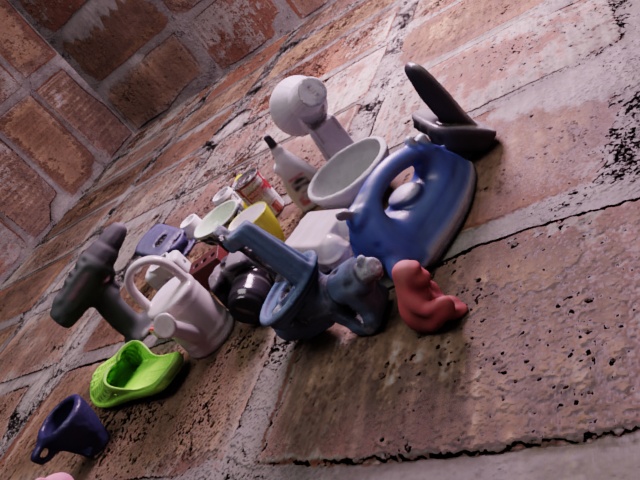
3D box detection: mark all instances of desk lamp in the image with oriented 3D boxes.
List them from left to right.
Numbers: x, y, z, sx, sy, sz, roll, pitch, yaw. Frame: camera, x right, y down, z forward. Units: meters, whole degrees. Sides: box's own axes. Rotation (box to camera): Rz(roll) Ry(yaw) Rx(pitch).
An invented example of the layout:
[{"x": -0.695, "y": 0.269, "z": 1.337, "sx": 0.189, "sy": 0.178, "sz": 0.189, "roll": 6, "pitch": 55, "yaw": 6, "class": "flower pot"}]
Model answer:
[{"x": 0.007, "y": -0.231, "z": 1.135, "sx": 0.118, "sy": 0.214, "sz": 0.202, "roll": -44, "pitch": 27, "yaw": -8, "class": "desk lamp"}]

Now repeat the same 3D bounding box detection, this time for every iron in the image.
[{"x": 0.124, "y": -0.067, "z": 0.809, "sx": 0.118, "sy": 0.142, "sz": 0.259, "roll": 1, "pitch": 48, "yaw": 53, "class": "iron"}]

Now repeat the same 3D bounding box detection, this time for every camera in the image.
[{"x": -0.130, "y": 0.074, "z": 0.972, "sx": 0.143, "sy": 0.101, "sz": 0.137, "roll": -27, "pitch": 29, "yaw": 25, "class": "camera"}]

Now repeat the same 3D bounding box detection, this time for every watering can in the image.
[{"x": -0.241, "y": 0.106, "z": 0.962, "sx": 0.101, "sy": 0.194, "sz": 0.172, "roll": -46, "pitch": 27, "yaw": -11, "class": "watering can"}]

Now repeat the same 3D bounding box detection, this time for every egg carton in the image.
[{"x": 0.009, "y": 0.003, "z": 0.934, "sx": 0.149, "sy": 0.069, "sz": 0.107, "roll": -3, "pitch": 45, "yaw": 51, "class": "egg carton"}]

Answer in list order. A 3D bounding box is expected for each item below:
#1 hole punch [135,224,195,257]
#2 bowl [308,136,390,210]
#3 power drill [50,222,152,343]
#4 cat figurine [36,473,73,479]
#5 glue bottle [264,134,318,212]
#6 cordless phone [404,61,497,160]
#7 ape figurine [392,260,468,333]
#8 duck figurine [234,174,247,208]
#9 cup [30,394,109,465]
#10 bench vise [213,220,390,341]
[{"x": -0.379, "y": 0.013, "z": 1.403, "sx": 0.100, "sy": 0.091, "sz": 0.109, "roll": -9, "pitch": 40, "yaw": 46, "class": "hole punch"}, {"x": 0.064, "y": -0.103, "z": 1.019, "sx": 0.167, "sy": 0.075, "sz": 0.167, "roll": -31, "pitch": 28, "yaw": 19, "class": "bowl"}, {"x": -0.424, "y": 0.108, "z": 1.183, "sx": 0.230, "sy": 0.209, "sz": 0.075, "roll": -50, "pitch": 28, "yaw": -18, "class": "power drill"}, {"x": -0.352, "y": 0.374, "z": 0.782, "sx": 0.067, "sy": 0.118, "sz": 0.127, "roll": -40, "pitch": 26, "yaw": 2, "class": "cat figurine"}, {"x": -0.053, "y": -0.136, "z": 1.113, "sx": 0.078, "sy": 0.173, "sz": 0.037, "roll": -35, "pitch": 27, "yaw": 11, "class": "glue bottle"}, {"x": 0.185, "y": -0.216, "z": 0.910, "sx": 0.094, "sy": 0.185, "sz": 0.147, "roll": -39, "pitch": 26, "yaw": 2, "class": "cordless phone"}, {"x": 0.118, "y": 0.061, "z": 0.676, "sx": 0.076, "sy": 0.092, "sz": 0.078, "roll": -30, "pitch": 28, "yaw": 21, "class": "ape figurine"}, {"x": -0.163, "y": -0.117, "z": 1.326, "sx": 0.077, "sy": 0.086, "sz": 0.104, "roll": -39, "pitch": 26, "yaw": 4, "class": "duck figurine"}, {"x": -0.407, "y": 0.330, "z": 0.948, "sx": 0.091, "sy": 0.095, "sz": 0.118, "roll": -12, "pitch": 38, "yaw": 44, "class": "cup"}, {"x": -0.023, "y": 0.036, "z": 0.754, "sx": 0.207, "sy": 0.220, "sz": 0.121, "roll": -29, "pitch": 29, "yaw": 21, "class": "bench vise"}]
